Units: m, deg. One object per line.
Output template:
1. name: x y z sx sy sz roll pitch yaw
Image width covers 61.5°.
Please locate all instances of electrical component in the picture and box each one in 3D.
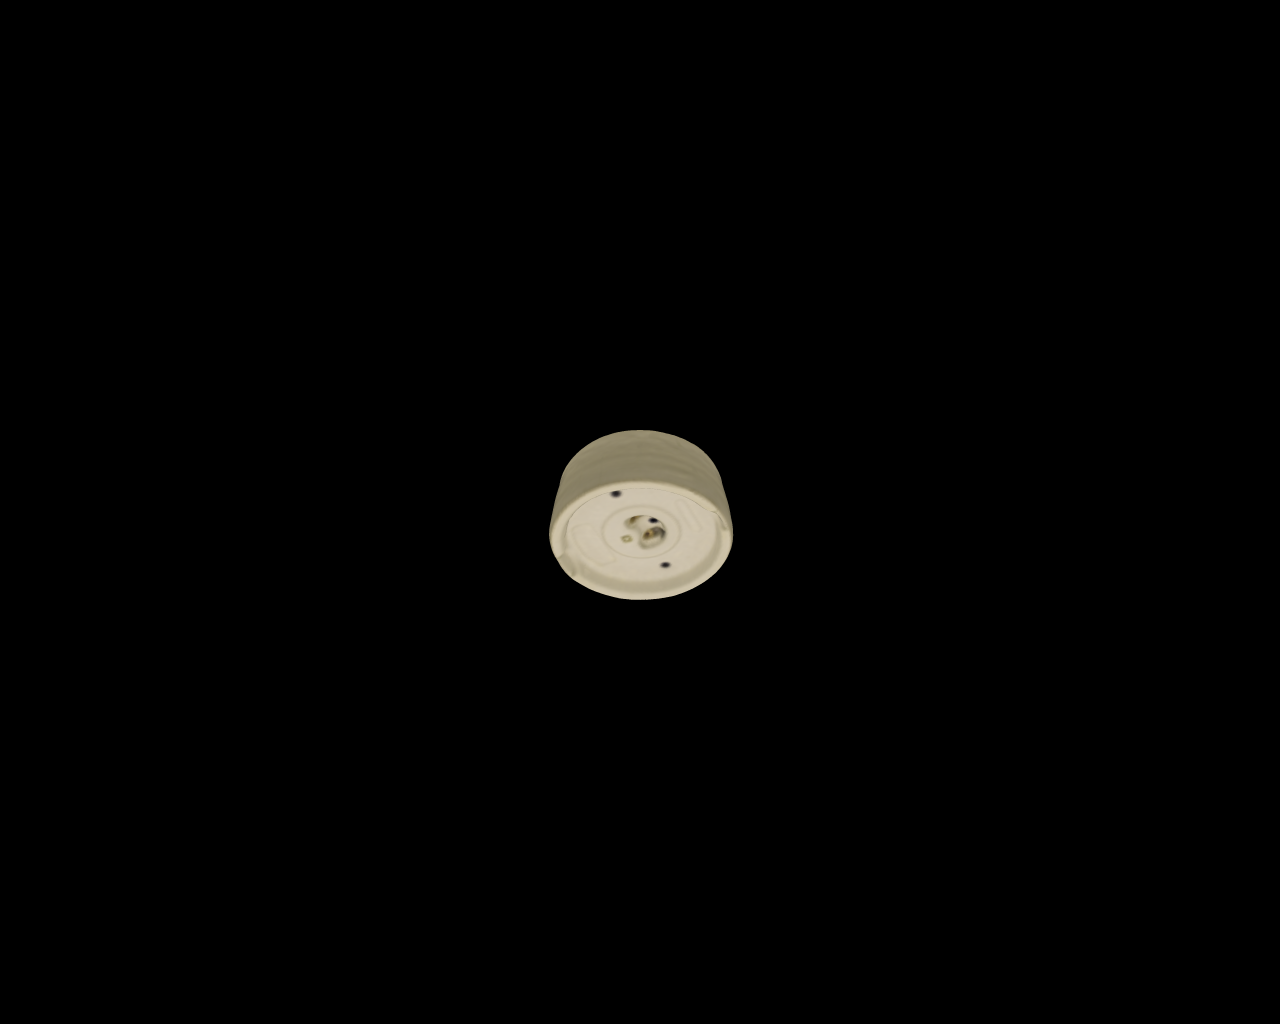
1. electrical component: 0.001 -0.003 0.650 0.108 0.060 0.108 0 -43 0
